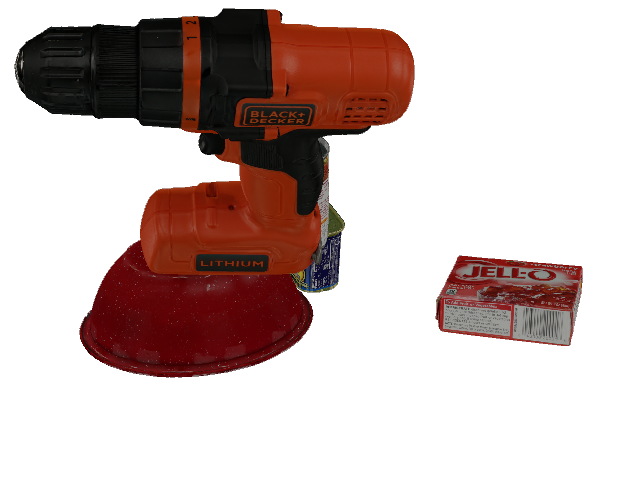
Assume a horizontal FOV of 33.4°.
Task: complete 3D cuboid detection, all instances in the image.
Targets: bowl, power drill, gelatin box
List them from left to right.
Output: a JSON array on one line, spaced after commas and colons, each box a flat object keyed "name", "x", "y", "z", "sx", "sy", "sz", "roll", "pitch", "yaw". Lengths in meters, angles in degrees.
[{"name": "bowl", "x": -0.086, "y": 0.032, "z": 0.732, "sx": 0.162, "sy": 0.055, "sz": 0.162, "roll": -2, "pitch": 22, "yaw": 1}, {"name": "power drill", "x": -0.057, "y": -0.045, "z": 0.556, "sx": 0.184, "sy": 0.057, "sz": 0.188, "roll": 1, "pitch": -27, "yaw": -9}, {"name": "gelatin box", "x": 0.129, "y": 0.038, "z": 0.723, "sx": 0.089, "sy": 0.030, "sz": 0.073, "roll": 6, "pitch": 23, "yaw": 17}]

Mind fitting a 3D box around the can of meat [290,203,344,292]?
[{"name": "can of meat", "x": -0.016, "y": -0.001, "z": 1.216, "sx": 0.057, "sy": 0.084, "sz": 0.102, "roll": -13, "pitch": 39, "yaw": -21}]

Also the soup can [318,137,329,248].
[{"name": "soup can", "x": -0.026, "y": -0.042, "z": 0.993, "sx": 0.068, "sy": 0.102, "sz": 0.068, "roll": 0, "pitch": 33, "yaw": -1}]
